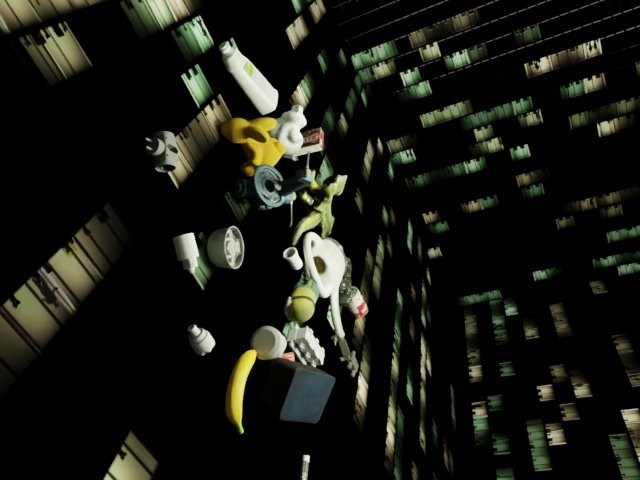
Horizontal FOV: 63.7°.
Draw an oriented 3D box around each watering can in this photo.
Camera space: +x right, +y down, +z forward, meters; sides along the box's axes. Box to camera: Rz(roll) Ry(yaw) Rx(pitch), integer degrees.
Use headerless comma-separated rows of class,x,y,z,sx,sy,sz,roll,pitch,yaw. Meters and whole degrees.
watering can,0.027,0.129,1.686,0.103,0.227,0.345,-17,100,22

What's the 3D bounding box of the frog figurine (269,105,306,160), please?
frog figurine,-0.101,-0.345,1.616,0.123,0.140,0.156,0,127,-39

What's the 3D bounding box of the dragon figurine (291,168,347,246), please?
dragon figurine,0.005,-0.091,1.798,0.122,0.419,0.237,7,146,27
